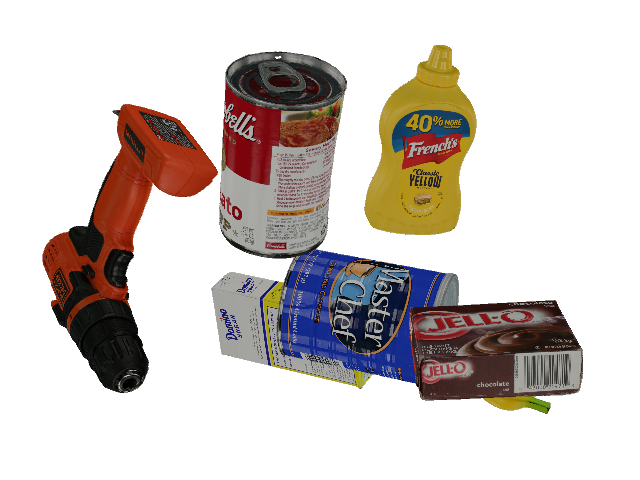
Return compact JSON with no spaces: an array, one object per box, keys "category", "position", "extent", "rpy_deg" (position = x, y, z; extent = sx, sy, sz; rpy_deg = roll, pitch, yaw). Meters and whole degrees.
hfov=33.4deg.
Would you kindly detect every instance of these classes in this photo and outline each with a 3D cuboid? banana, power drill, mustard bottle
[{"category":"banana","position":[0.186,0.130,1.169],"extent":[0.069,0.037,0.198],"rpy_deg":[11,27,-15]},{"category":"power drill","position":[-0.152,0.002,0.841],"extent":[0.057,0.188,0.185],"rpy_deg":[14,26,-40]},{"category":"mustard bottle","position":[0.105,-0.101,1.065],"extent":[0.096,0.192,0.058],"rpy_deg":[3,27,-11]}]

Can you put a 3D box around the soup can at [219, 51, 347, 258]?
[{"category":"soup can","position":[-0.024,-0.049,0.621],"extent":[0.068,0.102,0.068],"rpy_deg":[4,34,-3]}]

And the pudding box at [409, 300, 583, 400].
[{"category":"pudding box","position":[0.122,0.077,0.763],"extent":[0.113,0.039,0.090],"rpy_deg":[-1,20,1]}]

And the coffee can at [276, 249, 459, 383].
[{"category":"coffee can","position":[0.044,0.068,0.954],"extent":[0.140,0.103,0.102],"rpy_deg":[10,3,16]}]

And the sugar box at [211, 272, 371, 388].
[{"category":"sugar box","position":[-0.028,0.095,1.151],"extent":[0.176,0.093,0.048],"rpy_deg":[13,35,27]}]
